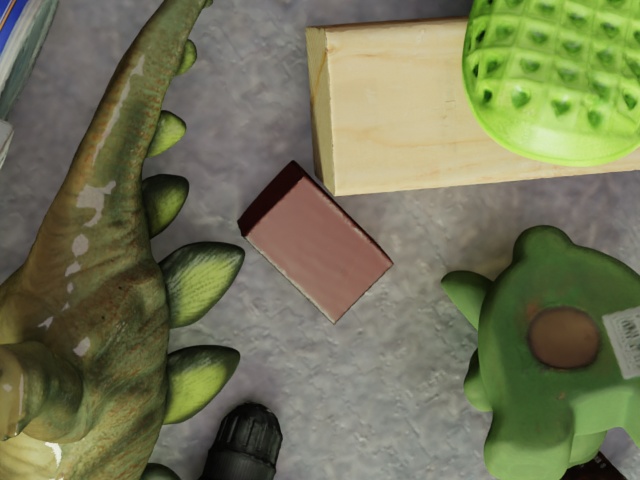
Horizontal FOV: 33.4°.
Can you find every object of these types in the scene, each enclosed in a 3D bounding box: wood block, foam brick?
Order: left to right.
[{"bbox_3d":[-0.004,0.001,0.626,0.051,0.053,0.078,-45,104,4],"label":"foam brick"},{"bbox_3d":[0.101,-0.083,0.602,0.206,0.091,0.090,-5,102,-6],"label":"wood block"}]

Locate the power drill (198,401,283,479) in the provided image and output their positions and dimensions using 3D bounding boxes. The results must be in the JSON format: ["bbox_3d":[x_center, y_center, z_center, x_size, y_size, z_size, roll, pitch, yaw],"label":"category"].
[{"bbox_3d":[-0.006,0.212,0.653,0.187,0.057,0.184,24,70,-18],"label":"power drill"}]

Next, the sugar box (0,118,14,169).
[{"bbox_3d":[-0.228,-0.009,0.551,0.093,0.048,0.176,25,137,-12],"label":"sugar box"}]

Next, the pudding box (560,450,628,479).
[{"bbox_3d":[0.164,0.187,0.660,0.090,0.113,0.039,-38,108,1],"label":"pudding box"}]

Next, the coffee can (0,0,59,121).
[{"bbox_3d":[-0.217,-0.118,0.545,0.140,0.103,0.103,25,98,-12],"label":"coffee can"}]
